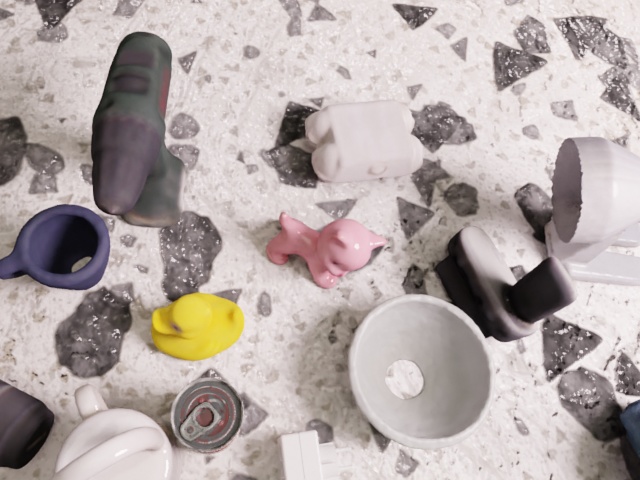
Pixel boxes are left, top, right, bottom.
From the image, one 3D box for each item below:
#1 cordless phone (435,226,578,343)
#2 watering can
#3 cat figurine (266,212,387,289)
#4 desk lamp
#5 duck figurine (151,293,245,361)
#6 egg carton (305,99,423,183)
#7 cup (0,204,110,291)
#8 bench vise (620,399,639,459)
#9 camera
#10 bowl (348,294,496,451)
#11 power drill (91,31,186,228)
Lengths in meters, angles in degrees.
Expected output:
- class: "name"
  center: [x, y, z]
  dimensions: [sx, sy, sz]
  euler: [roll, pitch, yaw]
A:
- class: "cordless phone"
  center: [0.218, 0.034, 0.653]
  dimensions: [0.094, 0.185, 0.147]
  euler: [-24, 74, -17]
- class: "watering can"
  center: [-0.176, 0.209, 0.511]
  dimensions: [0.173, 0.194, 0.101]
  euler: [37, 67, 7]
- class: "cat figurine"
  center: [0.006, 0.002, 0.667]
  dimensions: [0.128, 0.117, 0.067]
  euler: [25, 66, 1]
- class: "desk lamp"
  center: [0.354, -0.033, 0.687]
  dimensions: [0.203, 0.213, 0.118]
  euler: [6, 67, -7]
- class: "duck figurine"
  center: [-0.134, 0.088, 0.627]
  dimensions: [0.105, 0.086, 0.077]
  euler: [-4, 69, -11]
- class: "egg carton"
  center: [0.058, -0.127, 0.755]
  dimensions: [0.150, 0.069, 0.107]
  euler: [-9, 70, -13]
- class: "cup"
  center: [-0.281, 0.025, 0.623]
  dimensions: [0.118, 0.095, 0.091]
  euler: [-24, 74, -17]
- class: "bench vise"
  center: [0.427, 0.254, 0.579]
  dimensions: [0.122, 0.219, 0.207]
  euler: [-29, 75, -19]
- class: "camera"
  center: [-0.343, 0.178, 0.547]
  dimensions: [0.137, 0.101, 0.143]
  euler: [26, 66, 2]
- class: "bowl"
  center: [0.106, 0.150, 0.647]
  dimensions: [0.167, 0.074, 0.167]
  euler: [3, 68, -8]
- class: "power drill"
  center: [-0.194, -0.096, 0.624]
  dimensions: [0.076, 0.208, 0.229]
  euler: [2, 68, -8]
